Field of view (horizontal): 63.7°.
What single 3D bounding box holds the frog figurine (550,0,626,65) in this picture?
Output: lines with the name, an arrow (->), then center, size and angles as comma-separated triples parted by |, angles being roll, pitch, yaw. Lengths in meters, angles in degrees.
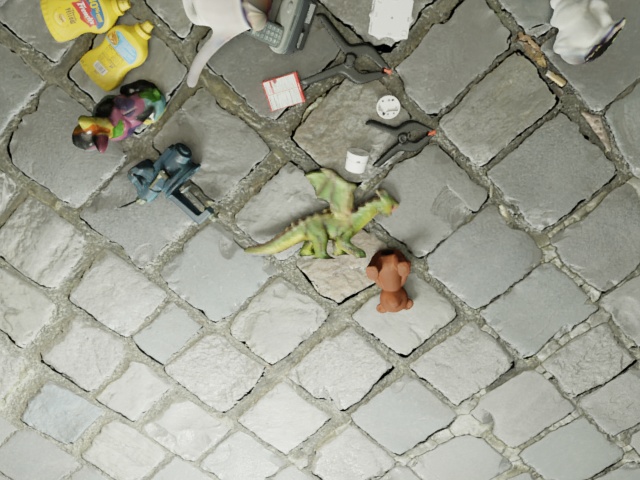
frog figurine -> 0.571, -0.475, 1.143 | 0.161, 0.123, 0.135 | 49, 122, 20

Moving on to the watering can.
watering can -> -0.209, -0.499, 1.122 | 0.225, 0.105, 0.342 | 16, 113, 24

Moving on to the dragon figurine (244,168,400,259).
dragon figurine -> 0.004, -0.068, 1.346 | 0.410, 0.123, 0.241 | 1, 97, 0
